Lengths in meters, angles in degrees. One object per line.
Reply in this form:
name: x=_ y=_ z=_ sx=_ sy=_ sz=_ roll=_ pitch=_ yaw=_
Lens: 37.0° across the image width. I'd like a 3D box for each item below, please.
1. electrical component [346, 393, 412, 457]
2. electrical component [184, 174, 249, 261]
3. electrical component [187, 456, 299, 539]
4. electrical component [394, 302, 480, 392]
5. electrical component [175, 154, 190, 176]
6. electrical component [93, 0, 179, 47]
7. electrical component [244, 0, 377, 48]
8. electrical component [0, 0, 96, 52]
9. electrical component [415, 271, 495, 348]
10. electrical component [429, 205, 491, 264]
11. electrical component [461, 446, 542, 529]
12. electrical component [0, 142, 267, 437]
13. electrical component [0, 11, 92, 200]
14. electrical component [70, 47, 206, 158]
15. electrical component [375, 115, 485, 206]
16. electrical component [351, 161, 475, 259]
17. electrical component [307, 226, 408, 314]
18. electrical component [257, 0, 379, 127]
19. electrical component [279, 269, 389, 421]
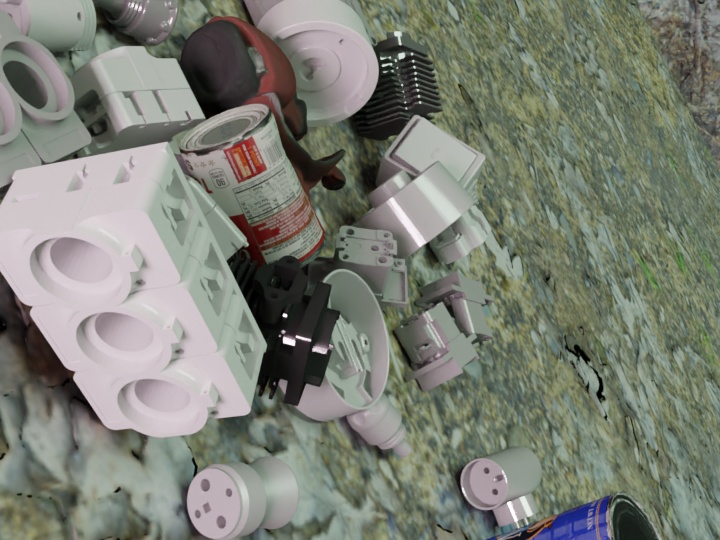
electrical component: x=0.018 y=0.120 z=0.818 sx=0.061 sy=0.035 sz=0.035 roll=49 pitch=30 yaw=-26
electrical component: x=-0.120 y=-0.025 z=0.663 sx=0.061 sy=0.062 sz=0.096 roll=50 pitch=-8 yaw=-21
electrical component: x=-0.070 y=0.137 z=0.646 sx=0.055 sy=0.045 sz=0.045 roll=6 pitch=61 yaw=-57
electrical component: x=0.065 y=0.065 z=0.938 sx=0.063 sy=0.042 sz=0.081 roll=59 pitch=27 yaw=2
electrical component: x=-0.115 y=-0.055 z=0.754 sx=0.061 sy=0.035 sz=0.035 roll=36 pitch=37 yaw=-44
electrical component: x=-0.167 y=-0.192 z=0.781 sx=0.062 sy=0.048 sz=0.048 roll=10 pitch=56 yaw=-48
electrical component: x=-0.046 y=-0.232 z=0.993 sx=0.113 sy=0.057 sz=0.078 roll=9 pitch=52 yaw=-56
electrical component: x=-0.202 y=-0.163 z=0.696 sx=0.043 sy=0.043 sz=0.081 roll=63 pitch=28 yaw=2
electrical component: x=0.092 y=0.041 z=1.005 sx=0.081 sy=0.042 sz=0.063 roll=15 pitch=57 yaw=-53
electrical component: x=0.090 y=-0.048 z=1.065 sx=0.057 sy=0.058 sz=0.078 roll=59 pitch=28 yaw=-11
electrical component: x=0.129 y=0.195 z=0.924 sx=0.077 sy=0.044 sz=0.079 roll=0 pitch=65 yaw=-59
electrical component: x=-0.120 y=0.017 z=0.572 sx=0.061 sy=0.089 sz=0.150 roll=-81 pitch=157 yaw=-47
electrical component: x=-0.220 y=-0.076 z=0.567 sx=0.089 sy=0.062 sz=0.150 roll=57 pitch=28 yaw=-9
electrical component: x=-0.156 y=-0.112 z=0.719 sx=0.055 sy=0.050 sz=0.089 roll=63 pitch=28 yaw=3
electrical component: x=0.072 y=-0.091 z=1.007 sx=0.096 sy=0.061 sz=0.061 roll=32 pitch=64 yaw=8
electrical component: x=0.039 y=-0.052 z=0.934 sx=0.060 sy=0.108 sz=0.108 roll=53 pitch=29 yaw=-4
electrical component: x=0.000 y=0.000 z=0.850 sx=0.081 sy=0.063 sz=0.042 roll=6 pitch=47 yaw=-7
electrical component: x=-0.041 y=-0.183 z=0.917 sx=0.108 sy=0.108 sz=0.060 roll=37 pitch=31 yaw=-38
electrical component: x=-0.019 y=0.057 z=0.780 sx=0.099 sy=0.064 sz=0.099 roll=39 pitch=35 yaw=-35
